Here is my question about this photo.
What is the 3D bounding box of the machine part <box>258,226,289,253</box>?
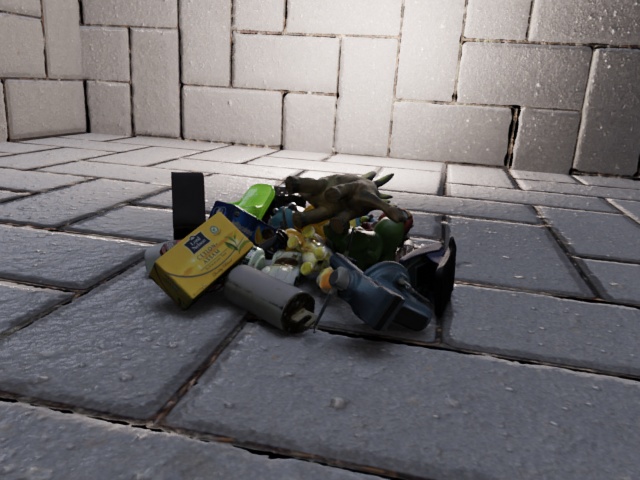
[{"bbox_3d":[-0.133,0.022,1.189,0.139,0.039,0.084,-32,8,9],"label":"machine part"}]

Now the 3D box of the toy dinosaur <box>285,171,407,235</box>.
[{"bbox_3d":[0.033,-0.089,1.109,0.198,0.105,0.472,-12,19,-30],"label":"toy dinosaur"}]

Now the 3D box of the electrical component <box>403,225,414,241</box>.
[{"bbox_3d":[0.204,-0.015,1.388,0.078,0.045,0.102,-15,-12,21],"label":"electrical component"}]

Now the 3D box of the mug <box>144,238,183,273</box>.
[{"bbox_3d":[-0.311,0.033,1.132,0.107,0.080,0.110,-5,25,-9],"label":"mug"}]

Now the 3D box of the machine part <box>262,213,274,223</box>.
[{"bbox_3d":[-0.112,-0.056,1.522,0.179,0.056,0.179,4,17,-1],"label":"machine part"}]

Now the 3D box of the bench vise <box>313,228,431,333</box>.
[{"bbox_3d":[0.075,0.078,0.929,0.223,0.128,0.241,14,18,-31],"label":"bench vise"}]

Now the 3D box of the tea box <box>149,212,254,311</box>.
[{"bbox_3d":[-0.216,0.037,0.992,0.098,0.068,0.169,43,52,0],"label":"tea box"}]

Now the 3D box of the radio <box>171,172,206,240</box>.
[{"bbox_3d":[-0.296,-0.054,1.205,0.073,0.131,0.229,-2,-14,-13],"label":"radio"}]

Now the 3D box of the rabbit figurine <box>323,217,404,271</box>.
[{"bbox_3d":[0.114,0.016,1.148,0.170,0.158,0.121,-23,27,-19],"label":"rabbit figurine"}]

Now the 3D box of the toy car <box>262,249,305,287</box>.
[{"bbox_3d":[-0.073,0.065,1.111,0.074,0.056,0.202,6,16,8],"label":"toy car"}]

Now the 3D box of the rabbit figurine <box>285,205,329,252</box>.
[{"bbox_3d":[-0.003,-0.004,1.244,0.162,0.121,0.173,-5,50,-5],"label":"rabbit figurine"}]

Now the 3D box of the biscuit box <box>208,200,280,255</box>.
[{"bbox_3d":[-0.169,-0.025,1.236,0.063,0.059,0.202,15,-10,34],"label":"biscuit box"}]

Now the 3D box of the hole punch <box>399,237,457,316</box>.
[{"bbox_3d":[0.209,0.071,1.036,0.092,0.142,0.116,8,28,29],"label":"hole punch"}]

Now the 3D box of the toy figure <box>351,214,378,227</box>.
[{"bbox_3d":[0.081,-0.034,1.443,0.180,0.082,0.089,3,14,-9],"label":"toy figure"}]

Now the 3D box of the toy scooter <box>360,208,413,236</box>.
[{"bbox_3d":[0.144,-0.023,1.272,0.184,0.075,0.135,-31,-14,-4],"label":"toy scooter"}]

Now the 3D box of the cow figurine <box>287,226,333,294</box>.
[{"bbox_3d":[0.006,0.054,1.088,0.098,0.068,0.167,41,14,-49],"label":"cow figurine"}]

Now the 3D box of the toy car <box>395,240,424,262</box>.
[{"bbox_3d":[0.204,0.039,1.270,0.089,0.053,0.202,10,16,10],"label":"toy car"}]

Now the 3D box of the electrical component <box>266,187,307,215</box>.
[{"bbox_3d":[-0.121,-0.112,1.510,0.134,0.058,0.115,-8,20,-39],"label":"electrical component"}]

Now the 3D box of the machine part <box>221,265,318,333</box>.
[{"bbox_3d":[-0.092,0.101,0.950,0.079,0.079,0.244,-12,22,-43],"label":"machine part"}]

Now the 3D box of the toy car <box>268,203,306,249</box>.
[{"bbox_3d":[-0.081,-0.035,1.384,0.103,0.109,0.161,-11,0,22],"label":"toy car"}]
